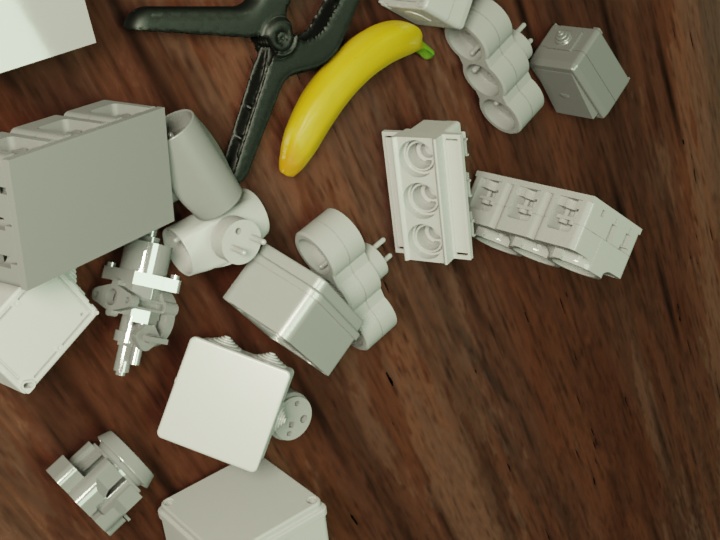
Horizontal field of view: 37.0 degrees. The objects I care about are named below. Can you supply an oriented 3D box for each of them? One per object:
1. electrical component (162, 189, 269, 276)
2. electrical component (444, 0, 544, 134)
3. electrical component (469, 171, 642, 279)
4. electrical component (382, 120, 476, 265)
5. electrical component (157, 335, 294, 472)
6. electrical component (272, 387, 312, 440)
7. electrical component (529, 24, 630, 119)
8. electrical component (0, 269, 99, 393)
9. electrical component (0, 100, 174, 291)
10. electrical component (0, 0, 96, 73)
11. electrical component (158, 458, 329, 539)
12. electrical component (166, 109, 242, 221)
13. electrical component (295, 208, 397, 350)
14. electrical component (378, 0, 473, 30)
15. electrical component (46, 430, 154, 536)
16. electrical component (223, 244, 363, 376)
[{"bbox_3d":[-0.106,-0.026,0.863,0.077,0.079,0.044,-31,122,-29],"label":"electrical component"},{"bbox_3d":[0.140,-0.205,1.030,0.073,0.052,0.138,-48,129,-18],"label":"electrical component"},{"bbox_3d":[0.182,-0.041,1.054,0.089,0.150,0.061,25,86,-42],"label":"electrical component"},{"bbox_3d":[0.069,-0.075,1.005,0.063,0.079,0.121,-41,130,-51],"label":"electrical component"},{"bbox_3d":[-0.109,0.109,0.898,0.048,0.100,0.099,2,107,-85],"label":"electrical component"},{"bbox_3d":[-0.075,0.122,0.955,0.045,0.055,0.045,-14,113,-36],"label":"electrical component"},{"bbox_3d":[0.218,-0.203,1.090,0.061,0.062,0.096,-56,131,-11],"label":"electrical component"},{"bbox_3d":[-0.244,0.031,0.783,0.096,0.061,0.061,-53,130,-24],"label":"electrical component"},{"bbox_3d":[-0.204,-0.057,0.747,0.150,0.062,0.089,-34,129,-53],"label":"electrical component"},{"bbox_3d":[-0.253,-0.223,0.686,0.105,0.060,0.186,-27,120,-31],"label":"electrical component"},{"bbox_3d":[-0.100,0.222,0.932,0.109,0.109,0.056,-24,121,-32],"label":"electrical component"},{"bbox_3d":[-0.144,-0.073,0.833,0.079,0.043,0.077,-26,125,6],"label":"electrical component"},{"bbox_3d":[0.000,0.000,0.980,0.074,0.052,0.138,-40,127,-23],"label":"electrical component"},{"bbox_3d":[0.071,-0.265,0.945,0.061,0.062,0.096,17,93,-42],"label":"electrical component"},{"bbox_3d":[-0.203,0.166,0.861,0.057,0.058,0.078,-44,128,-17],"label":"electrical component"},{"bbox_3d":[-0.054,0.034,0.910,0.057,0.078,0.113,-55,152,-8],"label":"electrical component"}]
